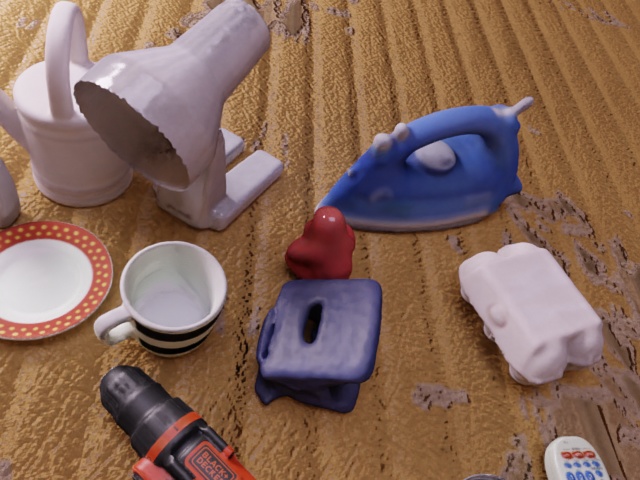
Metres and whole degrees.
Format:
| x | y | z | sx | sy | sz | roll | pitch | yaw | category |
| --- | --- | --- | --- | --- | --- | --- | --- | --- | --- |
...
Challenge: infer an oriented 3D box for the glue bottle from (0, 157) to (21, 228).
| x | y | z | sx | sy | sz | roll | pitch | yaw | category |
| --- | --- | --- | --- | --- | --- | --- | --- | --- | --- |
| -0.319 | -0.082 | 0.501 | 0.078 | 0.173 | 0.037 | 14 | 50 | -3 | glue bottle |

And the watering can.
| x | y | z | sx | sy | sz | roll | pitch | yaw | category |
| --- | --- | --- | --- | --- | --- | --- | --- | --- | --- |
| -0.244 | -0.130 | 0.546 | 0.173 | 0.194 | 0.100 | -13 | 56 | -24 | watering can |

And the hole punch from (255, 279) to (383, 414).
| x | y | z | sx | sy | sz | roll | pitch | yaw | category |
| --- | --- | --- | --- | --- | --- | --- | --- | --- | --- |
| -0.002 | 0.086 | 0.502 | 0.101 | 0.091 | 0.108 | 14 | 50 | -3 | hole punch |

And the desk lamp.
| x | y | z | sx | sy | sz | roll | pitch | yaw | category |
| --- | --- | --- | --- | --- | --- | --- | --- | --- | --- |
| -0.119 | -0.110 | 0.551 | 0.117 | 0.213 | 0.203 | 31 | 51 | 11 | desk lamp |

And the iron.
| x | y | z | sx | sy | sz | roll | pitch | yaw | category |
| --- | --- | --- | --- | --- | --- | --- | --- | --- | --- |
| 0.123 | -0.093 | 0.648 | 0.259 | 0.141 | 0.118 | -13 | 56 | -24 | iron |

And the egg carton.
| x | y | z | sx | sy | sz | roll | pitch | yaw | category |
| --- | --- | --- | --- | --- | --- | --- | --- | --- | --- |
| 0.211 | 0.072 | 0.584 | 0.107 | 0.069 | 0.150 | -13 | 56 | -23 | egg carton |

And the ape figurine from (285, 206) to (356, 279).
| x | y | z | sx | sy | sz | roll | pitch | yaw | category |
| --- | --- | --- | --- | --- | --- | --- | --- | --- | --- |
| 0.005 | 0.002 | 0.572 | 0.078 | 0.092 | 0.076 | -7 | 54 | -19 | ape figurine |
